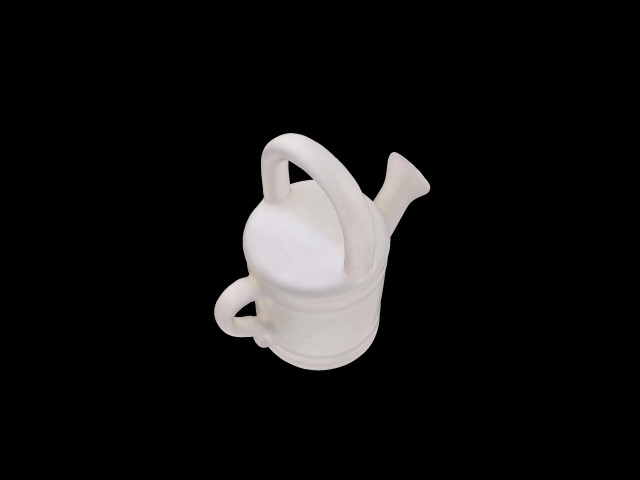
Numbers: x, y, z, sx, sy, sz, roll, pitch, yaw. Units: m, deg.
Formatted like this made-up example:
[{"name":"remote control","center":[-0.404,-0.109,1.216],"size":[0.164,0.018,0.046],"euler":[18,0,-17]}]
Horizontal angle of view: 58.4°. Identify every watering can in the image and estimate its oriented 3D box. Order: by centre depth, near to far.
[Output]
[{"name":"watering can","center":[0.002,0.000,0.401],"size":[0.100,0.194,0.173],"euler":[23,57,17]}]
